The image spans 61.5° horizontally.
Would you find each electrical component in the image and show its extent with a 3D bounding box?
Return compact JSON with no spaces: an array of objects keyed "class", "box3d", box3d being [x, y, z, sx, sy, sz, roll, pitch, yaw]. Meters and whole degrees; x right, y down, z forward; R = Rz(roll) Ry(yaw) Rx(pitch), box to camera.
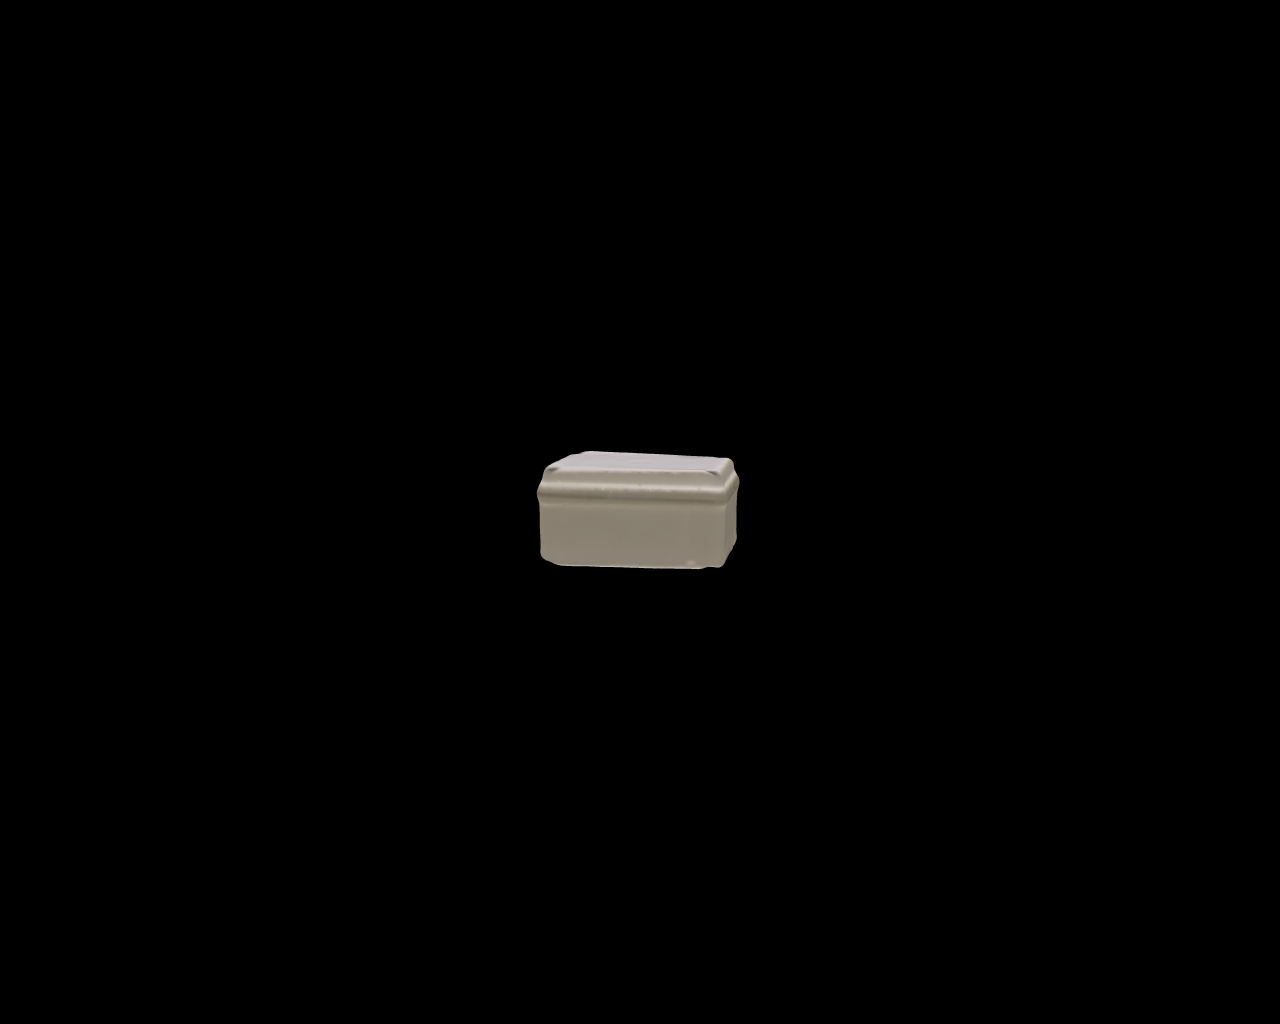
[{"class":"electrical component","box3d":[0.001,-0.003,0.650,0.113,0.057,0.078,2,12,12]}]
